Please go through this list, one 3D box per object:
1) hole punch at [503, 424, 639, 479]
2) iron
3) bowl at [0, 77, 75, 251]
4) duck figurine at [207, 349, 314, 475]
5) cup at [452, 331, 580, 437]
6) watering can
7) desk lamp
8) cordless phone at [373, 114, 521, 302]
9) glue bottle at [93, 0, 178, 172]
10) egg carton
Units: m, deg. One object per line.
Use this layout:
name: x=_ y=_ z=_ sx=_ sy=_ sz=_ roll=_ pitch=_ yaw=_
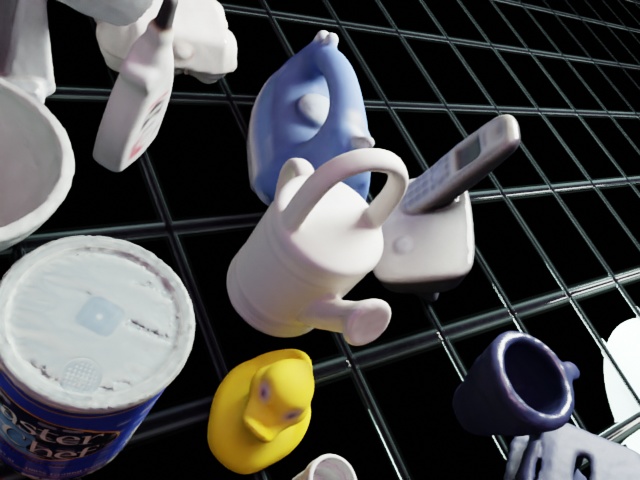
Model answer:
hole punch: x=0.227 y=0.223 z=0.514 sx=0.101 sy=0.091 sz=0.109 roll=37 pitch=45 yaw=-2
iron: x=-0.003 y=-0.140 z=0.608 sx=0.119 sy=0.141 sz=0.258 roll=8 pitch=53 yaw=-27
bowl: x=-0.270 y=-0.045 z=0.411 sx=0.168 sy=0.074 sz=0.167 roll=17 pitch=49 yaw=-21
duck figurine: x=-0.032 y=0.117 z=0.432 sx=0.077 sy=0.086 sz=0.105 roll=40 pitch=45 yaw=0
cup: x=0.180 y=0.144 z=0.541 sx=0.118 sy=0.094 sz=0.091 roll=-2 pitch=58 yaw=-33
watering can: x=0.006 y=0.002 z=0.469 sx=0.101 sy=0.193 sz=0.172 roll=-26 pitch=73 yaw=-42
desk lamp: x=-0.241 y=-0.211 z=0.459 sx=0.204 sy=0.213 sz=0.118 roll=-8 pitch=62 yaw=-37
cordless phone: x=0.132 y=-0.034 z=0.583 sx=0.094 sy=0.184 sz=0.147 roll=20 pitch=48 yaw=-19
glue bottle: x=-0.150 y=-0.136 z=0.489 sx=0.037 sy=0.173 sz=0.078 roll=30 pitch=46 yaw=-10
egg carton: x=-0.166 y=-0.224 z=0.619 sx=0.151 sy=0.069 sz=0.107 roll=-3 pitch=59 yaw=-34
